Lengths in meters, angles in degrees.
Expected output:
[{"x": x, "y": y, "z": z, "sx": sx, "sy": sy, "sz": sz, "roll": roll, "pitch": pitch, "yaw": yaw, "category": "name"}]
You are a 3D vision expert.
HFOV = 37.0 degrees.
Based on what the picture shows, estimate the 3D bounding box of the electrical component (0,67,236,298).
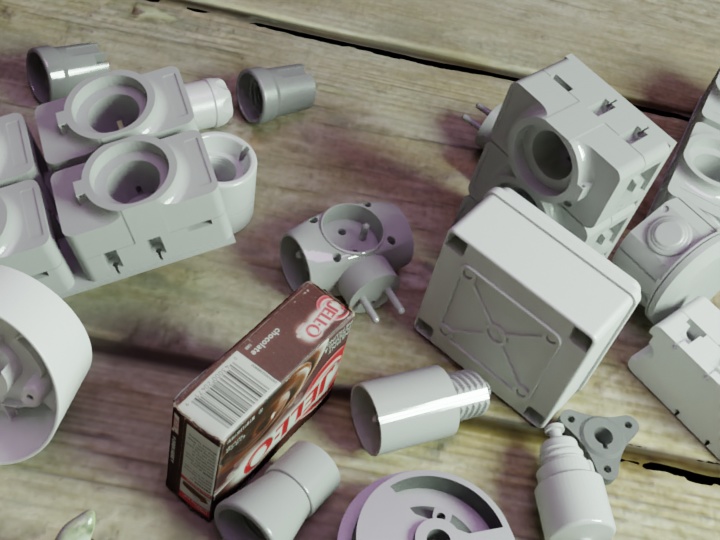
[{"x": -0.181, "y": -0.045, "z": 0.634, "sx": 0.186, "sy": 0.060, "sz": 0.105, "roll": -18, "pitch": 57, "yaw": -7, "category": "electrical component"}]

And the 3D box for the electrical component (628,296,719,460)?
[{"x": 0.229, "y": 0.067, "z": 0.687, "sx": 0.056, "sy": 0.050, "sz": 0.089, "roll": -28, "pitch": 63, "yaw": -31, "category": "electrical component"}]

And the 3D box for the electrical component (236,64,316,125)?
[{"x": -0.061, "y": -0.129, "z": 0.780, "sx": 0.046, "sy": 0.040, "sz": 0.040, "roll": -18, "pitch": 58, "yaw": -33, "category": "electrical component"}]

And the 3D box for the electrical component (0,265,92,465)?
[{"x": -0.195, "y": 0.048, "z": 0.569, "sx": 0.099, "sy": 0.099, "sz": 0.064, "roll": 22, "pitch": 44, "yaw": 4, "category": "electrical component"}]

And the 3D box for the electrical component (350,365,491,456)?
[{"x": 0.040, "y": 0.079, "z": 0.635, "sx": 0.081, "sy": 0.043, "sz": 0.043, "roll": -11, "pitch": 56, "yaw": -22, "category": "electrical component"}]

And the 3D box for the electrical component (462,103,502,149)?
[{"x": 0.112, "y": -0.097, "z": 0.793, "sx": 0.079, "sy": 0.043, "sz": 0.077, "roll": 38, "pitch": 53, "yaw": 16, "category": "electrical component"}]

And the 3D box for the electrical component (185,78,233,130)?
[{"x": -0.122, "y": -0.113, "z": 0.754, "sx": 0.061, "sy": 0.035, "sz": 0.035, "roll": -16, "pitch": 58, "yaw": -22, "category": "electrical component"}]

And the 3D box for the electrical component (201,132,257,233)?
[{"x": -0.095, "y": -0.058, "z": 0.708, "sx": 0.055, "sy": 0.047, "sz": 0.055, "roll": 7, "pitch": 51, "yaw": -9, "category": "electrical component"}]

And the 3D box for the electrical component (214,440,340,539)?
[{"x": -0.041, "y": 0.123, "z": 0.582, "sx": 0.044, "sy": 0.044, "sz": 0.065, "roll": 36, "pitch": 48, "yaw": 15, "category": "electrical component"}]

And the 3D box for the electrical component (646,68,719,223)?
[{"x": 0.295, "y": -0.078, "z": 0.814, "sx": 0.105, "sy": 0.060, "sz": 0.186, "roll": 28, "pitch": 51, "yaw": 8, "category": "electrical component"}]

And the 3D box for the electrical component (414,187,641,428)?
[{"x": 0.098, "y": 0.024, "z": 0.652, "sx": 0.109, "sy": 0.108, "sz": 0.056, "roll": 39, "pitch": 56, "yaw": 17, "category": "electrical component"}]

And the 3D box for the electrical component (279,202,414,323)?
[{"x": 0.000, "y": 0.000, "z": 0.688, "sx": 0.077, "sy": 0.044, "sz": 0.079, "roll": -18, "pitch": 59, "yaw": -26, "category": "electrical component"}]

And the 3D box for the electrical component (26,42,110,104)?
[{"x": -0.204, "y": -0.139, "z": 0.751, "sx": 0.046, "sy": 0.040, "sz": 0.040, "roll": -20, "pitch": 59, "yaw": -34, "category": "electrical component"}]

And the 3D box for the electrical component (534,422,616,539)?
[{"x": 0.120, "y": 0.125, "z": 0.621, "sx": 0.040, "sy": 0.040, "sz": 0.078, "roll": 2, "pitch": 51, "yaw": -13, "category": "electrical component"}]

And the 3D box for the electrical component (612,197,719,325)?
[{"x": 0.213, "y": -0.005, "z": 0.724, "sx": 0.080, "sy": 0.080, "sz": 0.051, "roll": -23, "pitch": 55, "yaw": -28, "category": "electrical component"}]

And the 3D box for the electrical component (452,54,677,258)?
[{"x": 0.120, "y": -0.045, "z": 0.685, "sx": 0.062, "sy": 0.150, "sz": 0.089, "roll": -28, "pitch": 63, "yaw": -32, "category": "electrical component"}]
